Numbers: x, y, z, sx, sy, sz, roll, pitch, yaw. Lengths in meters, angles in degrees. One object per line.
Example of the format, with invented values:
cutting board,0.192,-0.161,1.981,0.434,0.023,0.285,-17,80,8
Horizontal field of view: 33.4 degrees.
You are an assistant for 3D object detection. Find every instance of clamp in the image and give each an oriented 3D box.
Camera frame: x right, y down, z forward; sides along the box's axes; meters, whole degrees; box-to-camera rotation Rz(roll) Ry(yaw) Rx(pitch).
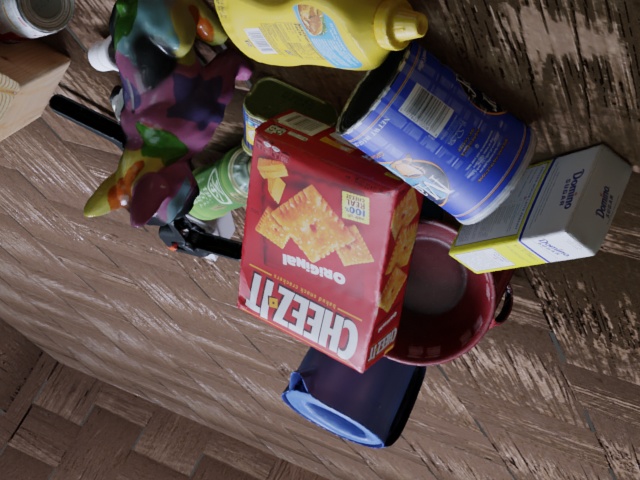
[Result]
clamp,-0.234,-0.131,1.380,0.209,0.036,0.165,37,158,-29
clamp,-0.162,0.001,1.432,0.120,0.039,0.172,33,168,-11

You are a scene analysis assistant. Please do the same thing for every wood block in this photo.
wood block,-0.367,-0.180,1.212,0.090,0.090,0.206,32,-165,-7

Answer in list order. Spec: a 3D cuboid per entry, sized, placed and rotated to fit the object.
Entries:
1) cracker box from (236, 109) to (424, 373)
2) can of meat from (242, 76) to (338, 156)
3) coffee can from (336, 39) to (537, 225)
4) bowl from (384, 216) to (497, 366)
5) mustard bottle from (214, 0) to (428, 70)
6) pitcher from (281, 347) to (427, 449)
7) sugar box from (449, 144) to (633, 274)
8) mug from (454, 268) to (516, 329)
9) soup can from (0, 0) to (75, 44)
cracker box,0.006,0.002,1.042,0.164,0.072,0.214,26,126,25
can of meat,-0.031,-0.116,1.110,0.102,0.057,0.084,25,158,9
coffee can,0.099,-0.093,0.915,0.140,0.102,0.103,34,160,-14
bowl,0.105,0.047,1.111,0.162,0.162,0.055,27,-160,6
mustard bottle,0.006,-0.182,0.888,0.192,0.058,0.096,12,154,39
pitcher,0.071,0.122,1.280,0.145,0.242,0.149,26,161,8
sugar box,0.197,-0.024,0.970,0.048,0.093,0.176,34,161,-21
mug,0.176,0.049,1.195,0.117,0.081,0.093,38,159,-25
soup can,-0.316,-0.250,1.148,0.102,0.068,0.068,3,148,51
